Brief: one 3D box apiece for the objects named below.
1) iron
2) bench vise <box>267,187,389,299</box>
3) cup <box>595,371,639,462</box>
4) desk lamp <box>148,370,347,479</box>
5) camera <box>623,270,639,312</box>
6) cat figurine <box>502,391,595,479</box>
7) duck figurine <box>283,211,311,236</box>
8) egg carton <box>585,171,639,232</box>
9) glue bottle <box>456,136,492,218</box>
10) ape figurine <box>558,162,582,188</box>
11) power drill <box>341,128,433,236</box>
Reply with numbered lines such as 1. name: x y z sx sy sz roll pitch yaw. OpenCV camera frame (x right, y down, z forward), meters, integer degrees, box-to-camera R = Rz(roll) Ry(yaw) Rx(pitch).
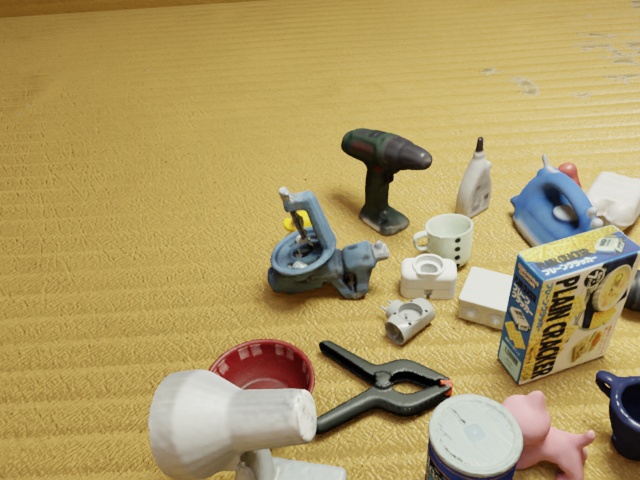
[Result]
1. iron: 0.457 -0.042 1.048 0.119 0.142 0.257 -11 39 -9
2. bench vise: 0.006 -0.004 0.975 0.207 0.220 0.121 -12 39 -10
3. cup: 0.402 0.232 0.742 0.092 0.095 0.117 -26 43 -25
4. desk lamp: -0.076 0.246 0.671 0.203 0.214 0.118 3 39 9
5. camera: 0.562 0.069 0.930 0.136 0.101 0.143 6 39 12
6. cat figurine: 0.278 0.241 0.723 0.127 0.118 0.067 13 41 20
7. duck figurine: -0.025 -0.014 1.100 0.104 0.086 0.077 9 40 17
8. egg carton: 0.583 -0.076 1.137 0.107 0.069 0.150 22 45 29
9. glue bottle: 0.313 -0.128 1.143 0.078 0.173 0.037 -26 43 -26
10. ape figurine: 0.504 -0.120 1.181 0.076 0.092 0.078 8 40 15
11. power drill: 0.129 -0.119 1.120 0.076 0.209 0.228 -27 44 -27
